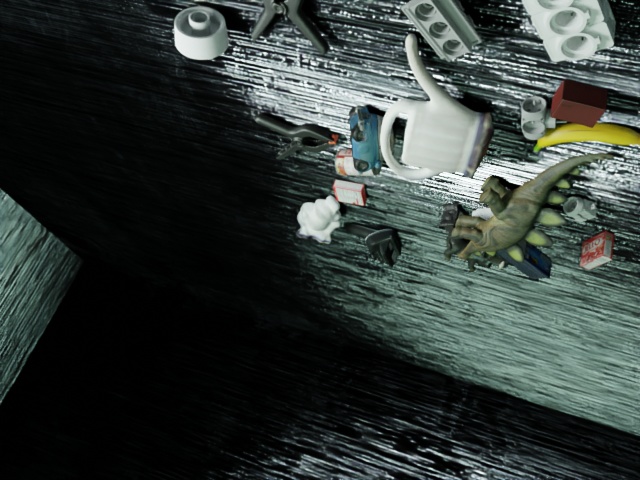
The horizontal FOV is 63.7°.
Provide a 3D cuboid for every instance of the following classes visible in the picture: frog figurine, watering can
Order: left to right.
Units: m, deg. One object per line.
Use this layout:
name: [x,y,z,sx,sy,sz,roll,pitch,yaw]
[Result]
frog figurine: [0.005,-0.081,1.613,0.138,0.125,0.156,25,120,8]
watering can: [0.240,-0.241,1.043,0.224,0.106,0.339,12,142,7]
